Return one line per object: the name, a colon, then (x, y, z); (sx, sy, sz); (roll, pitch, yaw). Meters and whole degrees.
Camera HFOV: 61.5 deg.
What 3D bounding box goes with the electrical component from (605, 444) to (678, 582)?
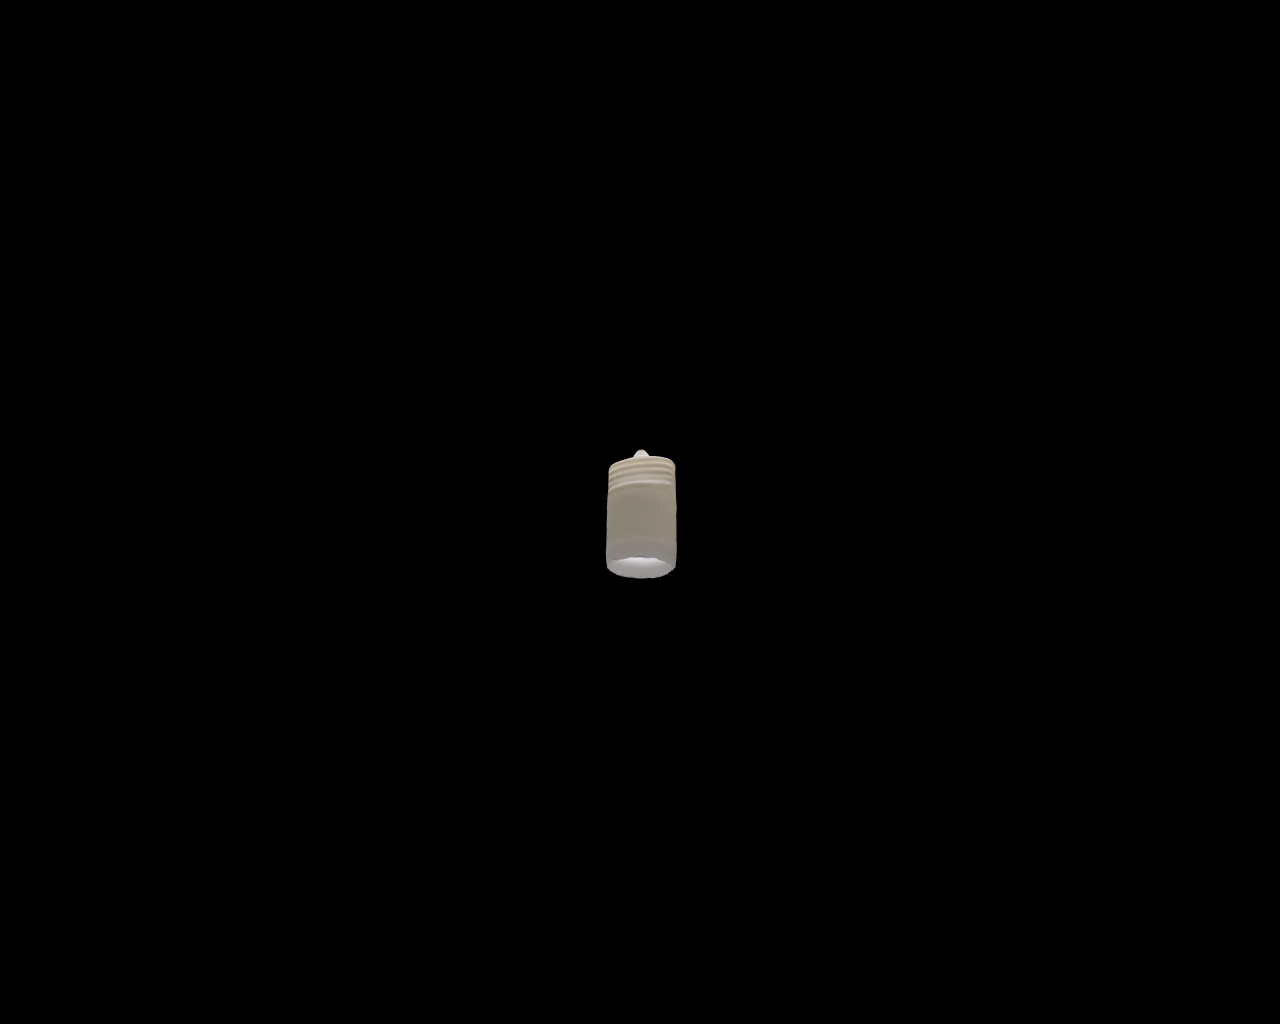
electrical component: (0.001, -0.003, 0.650); (0.043, 0.081, 0.043); (0, -22, 0)
